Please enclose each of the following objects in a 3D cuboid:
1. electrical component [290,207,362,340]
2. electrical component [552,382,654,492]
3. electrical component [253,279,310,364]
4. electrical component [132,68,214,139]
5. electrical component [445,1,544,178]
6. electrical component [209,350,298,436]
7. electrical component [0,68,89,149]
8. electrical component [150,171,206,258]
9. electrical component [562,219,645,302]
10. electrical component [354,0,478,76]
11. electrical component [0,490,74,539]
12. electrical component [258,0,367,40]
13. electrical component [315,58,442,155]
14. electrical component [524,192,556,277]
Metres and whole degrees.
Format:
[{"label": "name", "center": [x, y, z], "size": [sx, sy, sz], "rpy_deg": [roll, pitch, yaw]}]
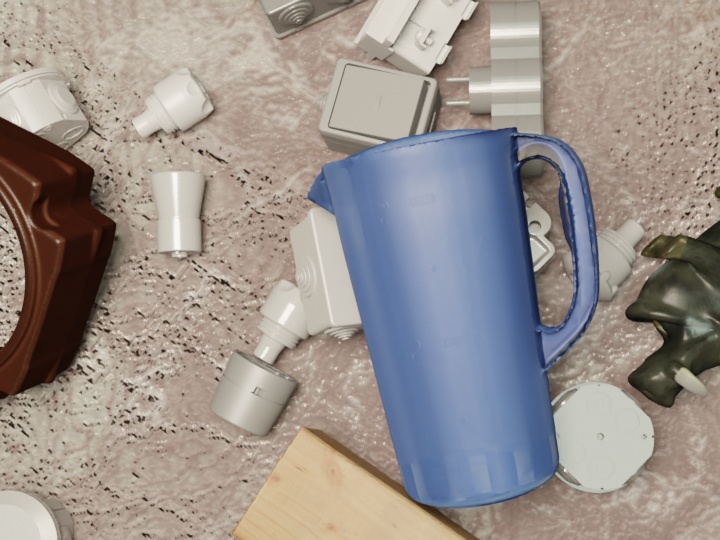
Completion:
[{"label": "electrical component", "center": [0.000, 0.000, 0.801], "size": [0.100, 0.048, 0.099], "rpy_deg": [-5, 78, -28]}, {"label": "electrical component", "center": [0.171, 0.120, 0.776], "size": [0.080, 0.051, 0.080], "rpy_deg": [-1, 80, 7]}, {"label": "electrical component", "center": [-0.058, 0.042, 0.822], "size": [0.043, 0.043, 0.062], "rpy_deg": [31, 87, 11]}, {"label": "electrical component", "center": [-0.153, -0.129, 0.863], "size": [0.062, 0.043, 0.043], "rpy_deg": [-33, 78, 3]}, {"label": "electrical component", "center": [0.102, -0.138, 0.826], "size": [0.074, 0.052, 0.138], "rpy_deg": [-1, 81, 7]}, {"label": "electrical component", "center": [-0.082, 0.094, 0.812], "size": [0.055, 0.055, 0.047], "rpy_deg": [27, 88, 11]}, {"label": "electrical component", "center": [-0.262, -0.121, 0.857], "size": [0.080, 0.080, 0.051], "rpy_deg": [-32, 84, 1]}, {"label": "electrical component", "center": [-0.143, -0.042, 0.849], "size": [0.044, 0.044, 0.065], "rpy_deg": [-3, 85, 7]}, {"label": "electrical component", "center": [0.185, -0.011, 0.800], "size": [0.062, 0.048, 0.048], "rpy_deg": [-44, 78, -8]}, {"label": "electrical component", "center": [0.056, -0.215, 0.838], "size": [0.063, 0.079, 0.121], "rpy_deg": [31, 86, -11]}, {"label": "electrical component", "center": [-0.260, 0.207, 0.817], "size": [0.080, 0.051, 0.080], "rpy_deg": [-1, 81, 7]}, {"label": "electrical component", "center": [-0.048, -0.248, 0.865], "size": [0.100, 0.048, 0.099], "rpy_deg": [-24, 79, 3]}, {"label": "electrical component", "center": [0.010, -0.122, 0.831], "size": [0.096, 0.061, 0.061], "rpy_deg": [15, 83, 9]}, {"label": "electrical component", "center": [0.110, -0.028, 0.805], "size": [0.058, 0.057, 0.078], "rpy_deg": [-44, 78, -1]}]
